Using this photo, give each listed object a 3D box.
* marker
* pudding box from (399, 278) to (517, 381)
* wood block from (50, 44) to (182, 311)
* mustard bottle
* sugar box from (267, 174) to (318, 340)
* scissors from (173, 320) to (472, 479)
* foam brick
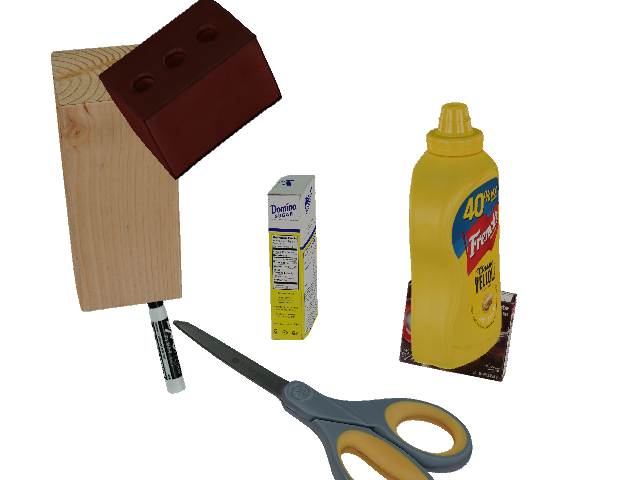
[{"bbox_3d":[-0.160,0.097,1.085,0.020,0.121,0.020,-11,14,3],"label":"marker"},{"bbox_3d":[0.143,0.091,1.117,0.113,0.090,0.039,9,21,13],"label":"pudding box"},{"bbox_3d":[-0.170,-0.051,0.900,0.090,0.206,0.090,-7,38,-14],"label":"wood block"},{"bbox_3d":[0.101,-0.008,0.799,0.058,0.192,0.096,10,24,34],"label":"mustard bottle"},{"bbox_3d":[-0.032,0.019,1.240,0.048,0.176,0.093,0,17,10],"label":"sugar box"},{"bbox_3d":[0.007,0.091,0.632,0.096,0.016,0.202,-21,47,-34],"label":"scissors"},{"bbox_3d":[-0.071,-0.084,0.587,0.053,0.078,0.051,44,-11,34],"label":"foam brick"}]
